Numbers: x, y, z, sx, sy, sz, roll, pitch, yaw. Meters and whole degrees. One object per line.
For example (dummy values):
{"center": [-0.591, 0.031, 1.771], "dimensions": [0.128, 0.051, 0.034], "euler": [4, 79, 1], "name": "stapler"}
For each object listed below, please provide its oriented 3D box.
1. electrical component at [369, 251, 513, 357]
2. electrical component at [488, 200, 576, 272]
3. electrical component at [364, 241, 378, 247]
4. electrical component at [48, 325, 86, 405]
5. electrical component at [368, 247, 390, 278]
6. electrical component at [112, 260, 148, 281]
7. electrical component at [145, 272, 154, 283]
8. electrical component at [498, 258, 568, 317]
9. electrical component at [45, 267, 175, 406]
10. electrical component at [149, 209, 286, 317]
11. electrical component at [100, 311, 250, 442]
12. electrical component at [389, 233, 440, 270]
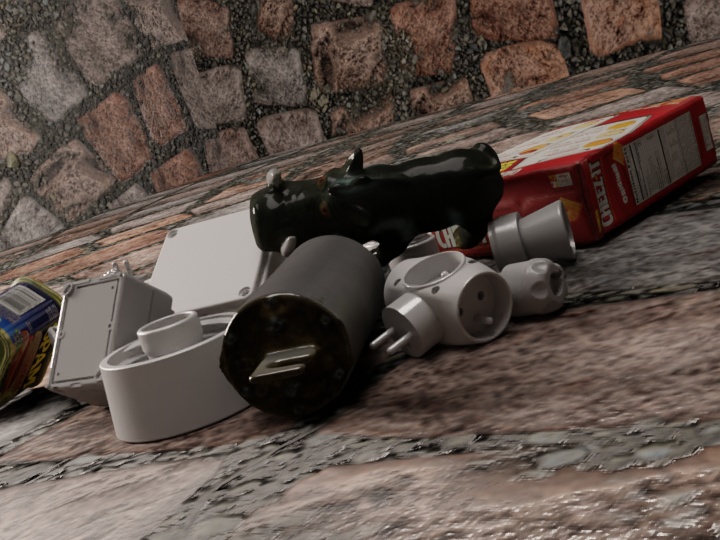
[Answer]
{"center": [0.041, 0.027, 0.664], "dimensions": [0.079, 0.044, 0.077], "euler": [-36, 24, -25], "name": "electrical component"}
{"center": [0.126, -0.023, 0.790], "dimensions": [0.055, 0.045, 0.045], "euler": [-15, 10, 17], "name": "electrical component"}
{"center": [0.023, -0.027, 0.933], "dimensions": [0.043, 0.062, 0.043], "euler": [-17, 10, 3], "name": "electrical component"}
{"center": [-0.209, 0.061, 0.856], "dimensions": [0.062, 0.061, 0.096], "euler": [-21, 11, -19], "name": "electrical component"}
{"center": [0.000, 0.000, 0.908], "dimensions": [0.035, 0.035, 0.061], "euler": [-25, 10, -38], "name": "electrical component"}
{"center": [-0.208, 0.028, 0.987], "dimensions": [0.066, 0.076, 0.047], "euler": [-8, 14, 44], "name": "electrical component"}
{"center": [-0.152, 0.027, 0.937], "dimensions": [0.079, 0.063, 0.121], "euler": [-7, 14, 45], "name": "electrical component"}
{"center": [0.097, 0.013, 0.676], "dimensions": [0.061, 0.035, 0.035], "euler": [-12, 11, 41], "name": "electrical component"}
{"center": [-0.175, 0.046, 0.771], "dimensions": [0.062, 0.096, 0.061], "euler": [-10, -26, 33], "name": "electrical component"}
{"center": [-0.106, 0.012, 0.842], "dimensions": [0.109, 0.056, 0.108], "euler": [-13, 42, 23], "name": "electrical component"}
{"center": [-0.116, 0.061, 0.699], "dimensions": [0.108, 0.060, 0.108], "euler": [-17, 10, 3], "name": "electrical component"}
{"center": [0.041, -0.021, 0.873], "dimensions": [0.043, 0.062, 0.043], "euler": [-17, 10, 3], "name": "electrical component"}
